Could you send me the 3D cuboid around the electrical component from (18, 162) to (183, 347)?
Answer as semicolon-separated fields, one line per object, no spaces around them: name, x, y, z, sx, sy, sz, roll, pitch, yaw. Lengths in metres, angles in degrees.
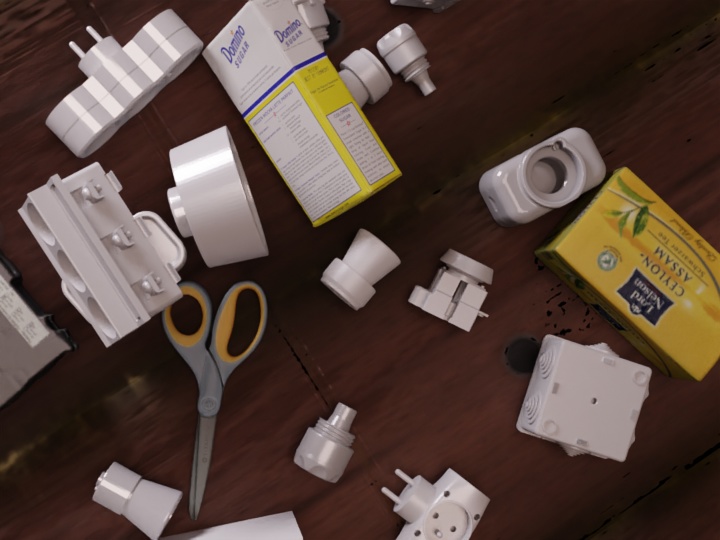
electrical component;-0.191;-0.013;0.800;0.063;0.079;0.121;-34;93;-29

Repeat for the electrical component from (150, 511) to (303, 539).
electrical component;-0.136;0.247;0.842;0.186;0.105;0.060;-10;89;-8

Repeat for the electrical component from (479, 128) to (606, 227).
electrical component;0.156;-0.079;0.915;0.095;0.059;0.053;-28;92;-8

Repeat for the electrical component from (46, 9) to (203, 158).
electrical component;-0.202;-0.163;0.871;0.138;0.052;0.073;-44;94;-6

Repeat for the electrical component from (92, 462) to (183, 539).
electrical component;-0.182;0.184;0.871;0.065;0.044;0.044;29;85;-1

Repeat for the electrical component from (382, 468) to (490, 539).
electrical component;0.055;0.199;0.901;0.079;0.044;0.077;38;84;-5

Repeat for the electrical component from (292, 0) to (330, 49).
electrical component;-0.045;-0.199;0.899;0.048;0.048;0.062;-22;98;-8

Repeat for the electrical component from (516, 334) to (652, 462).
electrical component;0.193;0.110;0.920;0.100;0.048;0.099;19;86;-7

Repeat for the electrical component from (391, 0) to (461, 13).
electrical component;0.061;-0.268;0.888;0.048;0.100;0.099;1;88;-21

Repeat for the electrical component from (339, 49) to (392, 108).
electrical component;-0.007;-0.152;0.902;0.055;0.045;0.045;-41;94;-7

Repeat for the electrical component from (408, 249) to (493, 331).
electrical component;0.082;0.016;0.910;0.066;0.048;0.055;26;93;-6

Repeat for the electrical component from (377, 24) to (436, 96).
electrical component;0.043;-0.176;0.915;0.035;0.035;0.061;-36;96;-7

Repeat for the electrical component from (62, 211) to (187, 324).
electrical component;-0.188;0.000;0.865;0.095;0.059;0.053;-41;94;-7

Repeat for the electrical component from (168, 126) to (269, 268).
electrical component;-0.118;-0.054;0.855;0.060;0.108;0.108;-18;91;-2

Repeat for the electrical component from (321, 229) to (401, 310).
electrical component;0.000;0.000;0.898;0.045;0.045;0.055;41;84;-5

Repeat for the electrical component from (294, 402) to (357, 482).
electrical component;-0.024;0.141;0.892;0.043;0.043;0.062;28;84;-6
